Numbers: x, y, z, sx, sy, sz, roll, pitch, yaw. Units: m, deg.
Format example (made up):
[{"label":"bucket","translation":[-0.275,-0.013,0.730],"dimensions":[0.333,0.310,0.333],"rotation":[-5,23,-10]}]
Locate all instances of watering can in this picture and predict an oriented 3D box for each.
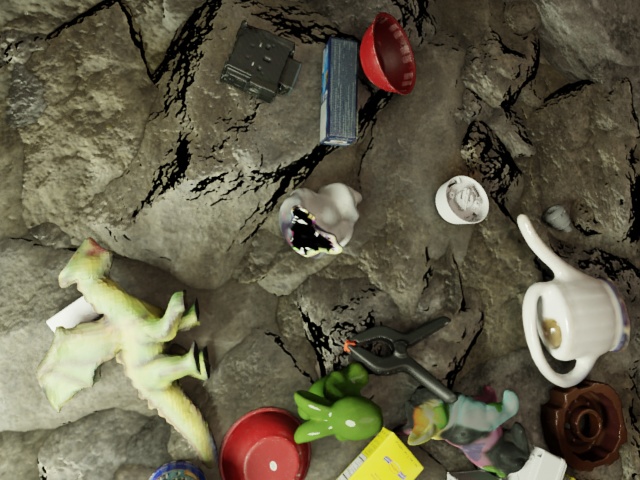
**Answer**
[{"label":"watering can","translation":[0.506,0.114,1.043],"dimensions":[0.225,0.103,0.349],"rotation":[-3,83,-17]}]

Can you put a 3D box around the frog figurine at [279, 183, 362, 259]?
[{"label":"frog figurine","translation":[0.003,-0.047,0.940],"dimensions":[0.137,0.120,0.163],"rotation":[32,39,-2]}]

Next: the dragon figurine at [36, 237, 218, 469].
[{"label":"dragon figurine","translation":[-0.299,0.195,0.797],"dimensions":[0.243,0.123,0.408],"rotation":[-8,97,-10]}]
